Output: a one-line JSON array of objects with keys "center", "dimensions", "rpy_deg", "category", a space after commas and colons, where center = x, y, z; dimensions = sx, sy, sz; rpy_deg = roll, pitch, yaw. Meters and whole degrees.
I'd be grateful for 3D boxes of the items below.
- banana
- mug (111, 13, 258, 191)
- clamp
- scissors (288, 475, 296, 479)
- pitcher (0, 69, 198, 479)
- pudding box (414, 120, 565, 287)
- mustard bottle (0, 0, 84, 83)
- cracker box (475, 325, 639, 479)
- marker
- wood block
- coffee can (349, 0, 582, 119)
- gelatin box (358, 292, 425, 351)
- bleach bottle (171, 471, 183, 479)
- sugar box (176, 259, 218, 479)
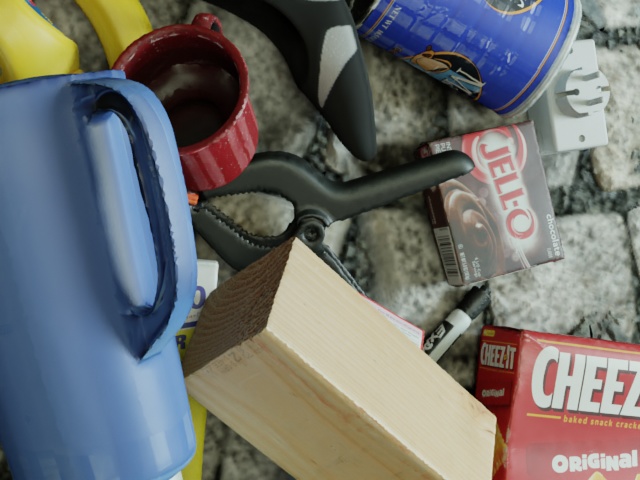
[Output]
[{"center": [-0.165, -0.165, 0.738], "dimensions": [0.069, 0.037, 0.198], "rpy_deg": [-33, 97, -15], "category": "banana"}, {"center": [-0.084, -0.094, 0.712], "dimensions": [0.093, 0.081, 0.117], "rpy_deg": [6, 72, 8], "category": "mug"}, {"center": [-0.005, 0.001, 0.771], "dimensions": [0.210, 0.036, 0.165], "rpy_deg": [8, 105, -7], "category": "clamp"}, {"center": [-0.027, 0.167, 0.733], "dimensions": [0.201, 0.016, 0.096], "rpy_deg": [-13, 76, -46], "category": "scissors"}, {"center": [-0.143, 0.026, 0.617], "dimensions": [0.145, 0.149, 0.243], "rpy_deg": [-15, 96, -11], "category": "pitcher"}, {"center": [0.129, -0.028, 0.817], "dimensions": [0.090, 0.039, 0.113], "rpy_deg": [-14, 93, -16], "category": "pudding box"}, {"center": [-0.214, -0.146, 0.693], "dimensions": [0.058, 0.096, 0.191], "rpy_deg": [-44, 100, -14], "category": "mustard bottle"}, {"center": [0.198, 0.181, 0.812], "dimensions": [0.164, 0.072, 0.214], "rpy_deg": [8, 86, -19], "category": "cracker box"}, {"center": [0.089, 0.081, 0.813], "dimensions": [0.020, 0.020, 0.121], "rpy_deg": [46, 78, -10], "category": "marker"}, {"center": [0.016, 0.108, 0.714], "dimensions": [0.206, 0.090, 0.090], "rpy_deg": [42, 36, -21], "category": "wood block"}, {"center": [0.103, -0.166, 0.780], "dimensions": [0.140, 0.103, 0.103], "rpy_deg": [26, 82, -14], "category": "coffee can"}, {"center": [0.018, 0.074, 0.766], "dimensions": [0.089, 0.073, 0.030], "rpy_deg": [30, 38, -13], "category": "gelatin box"}, {"center": [-0.207, 0.208, 0.678], "dimensions": [0.251, 0.068, 0.102], "rpy_deg": [-8, 111, 2], "category": "bleach bottle"}, {"center": [-0.124, 0.098, 0.739], "dimensions": [0.093, 0.048, 0.176], "rpy_deg": [4, 89, -16], "category": "sugar box"}]
